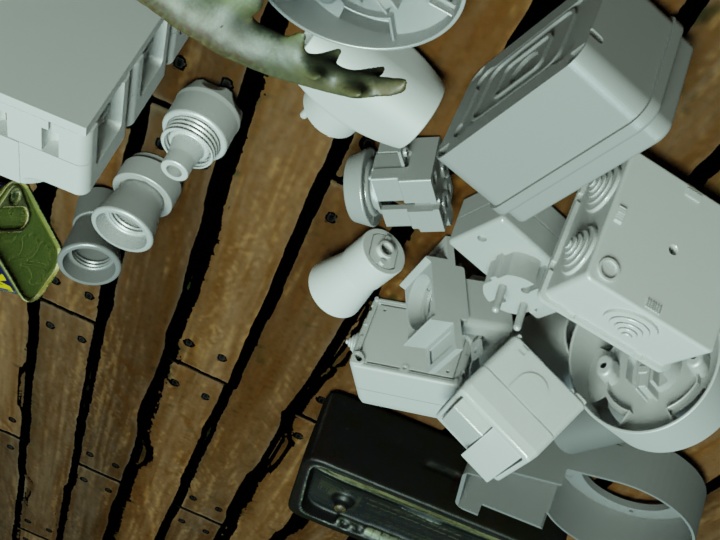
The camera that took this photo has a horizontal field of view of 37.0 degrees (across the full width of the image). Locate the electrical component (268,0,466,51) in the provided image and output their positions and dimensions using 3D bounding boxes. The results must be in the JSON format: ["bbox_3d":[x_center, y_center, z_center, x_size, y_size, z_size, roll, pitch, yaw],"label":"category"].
[{"bbox_3d":[0.006,-0.148,0.508,0.099,0.064,0.099,15,144,11],"label":"electrical component"}]

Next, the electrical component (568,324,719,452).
[{"bbox_3d":[0.182,0.059,0.663,0.099,0.099,0.064,-10,140,38],"label":"electrical component"}]

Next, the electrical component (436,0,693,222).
[{"bbox_3d":[0.100,-0.083,0.531,0.057,0.078,0.113,37,143,-16],"label":"electrical component"}]

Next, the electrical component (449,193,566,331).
[{"bbox_3d":[0.096,0.001,0.646,0.083,0.075,0.047,39,142,-22],"label":"electrical component"}]

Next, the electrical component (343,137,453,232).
[{"bbox_3d":[0.022,-0.050,0.646,0.055,0.048,0.066,-1,139,18],"label":"electrical component"}]

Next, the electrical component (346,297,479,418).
[{"bbox_3d":[0.037,0.065,0.777,0.096,0.061,0.061,10,143,18],"label":"electrical component"}]

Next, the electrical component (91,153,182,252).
[{"bbox_3d":[-0.151,-0.047,0.735,0.045,0.055,0.045,14,144,11],"label":"electrical component"}]

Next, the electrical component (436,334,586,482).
[{"bbox_3d":[0.091,0.094,0.691,0.061,0.061,0.096,46,161,9],"label":"electrical component"}]

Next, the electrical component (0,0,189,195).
[{"bbox_3d":[-0.148,-0.120,0.554,0.089,0.150,0.061,23,144,-1],"label":"electrical component"}]

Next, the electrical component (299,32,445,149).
[{"bbox_3d":[-0.006,-0.099,0.598,0.077,0.043,0.079,34,144,-16],"label":"electrical component"}]

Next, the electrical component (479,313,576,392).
[{"bbox_3d":[0.136,0.069,0.742,0.079,0.043,0.077,41,141,-24],"label":"electrical component"}]

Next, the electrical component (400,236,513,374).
[{"bbox_3d":[0.064,0.025,0.703,0.064,0.081,0.042,9,150,-21],"label":"electrical component"}]

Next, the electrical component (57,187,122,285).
[{"bbox_3d":[-0.190,-0.027,0.772,0.044,0.065,0.044,0,139,0],"label":"electrical component"}]

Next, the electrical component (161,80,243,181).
[{"bbox_3d":[-0.101,-0.082,0.655,0.043,0.062,0.043,15,144,11],"label":"electrical component"}]

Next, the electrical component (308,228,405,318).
[{"bbox_3d":[0.000,0.000,0.729,0.044,0.044,0.065,34,139,-16],"label":"electrical component"}]

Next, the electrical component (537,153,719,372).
[{"bbox_3d":[0.157,-0.005,0.587,0.100,0.099,0.048,30,157,-11],"label":"electrical component"}]
